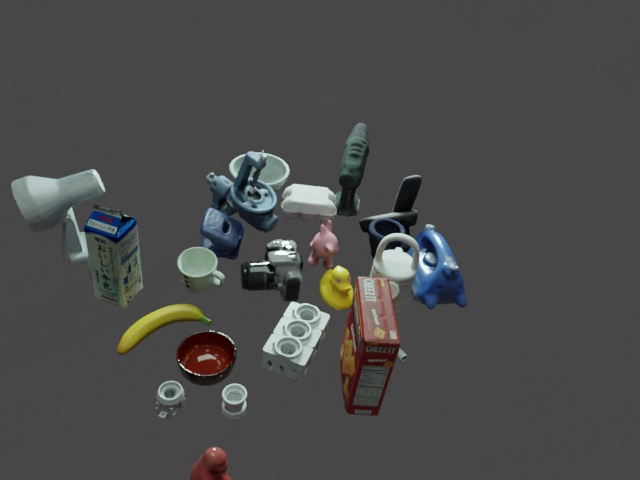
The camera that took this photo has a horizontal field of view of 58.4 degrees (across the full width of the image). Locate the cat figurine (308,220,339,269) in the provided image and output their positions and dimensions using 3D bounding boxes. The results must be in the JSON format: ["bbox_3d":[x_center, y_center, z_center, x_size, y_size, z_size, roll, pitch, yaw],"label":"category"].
[{"bbox_3d":[0.013,0.005,1.386,0.067,0.118,0.128,12,39,4],"label":"cat figurine"}]

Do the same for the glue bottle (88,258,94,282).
[{"bbox_3d":[-0.469,0.014,1.236,0.037,0.173,0.078,23,41,18],"label":"glue bottle"}]

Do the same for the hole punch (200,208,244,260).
[{"bbox_3d":[-0.236,-0.018,1.387,0.101,0.091,0.108,6,39,-3],"label":"hole punch"}]

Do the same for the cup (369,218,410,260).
[{"bbox_3d":[0.171,0.014,1.424,0.117,0.095,0.092,35,46,29],"label":"cup"}]

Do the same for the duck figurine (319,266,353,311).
[{"bbox_3d":[0.041,0.097,1.304,0.078,0.086,0.104,-10,42,-22],"label":"duck figurine"}]

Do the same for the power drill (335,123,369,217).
[{"bbox_3d":[0.086,-0.181,1.556,0.075,0.208,0.229,10,39,2],"label":"power drill"}]

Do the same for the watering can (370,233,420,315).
[{"bbox_3d":[0.166,0.072,1.273,0.101,0.194,0.172,0,40,-11],"label":"watering can"}]

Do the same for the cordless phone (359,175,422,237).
[{"bbox_3d":[0.187,-0.089,1.482,0.148,0.185,0.094,-12,43,-24],"label":"cordless phone"}]

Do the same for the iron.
[{"bbox_3d":[0.272,0.043,1.371,0.119,0.141,0.258,-1,40,-12],"label":"iron"}]

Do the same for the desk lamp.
[{"bbox_3d":[-0.553,-0.056,1.273,0.204,0.213,0.117,-11,43,-23],"label":"desk lamp"}]

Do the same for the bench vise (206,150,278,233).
[{"bbox_3d":[-0.200,-0.133,1.433,0.207,0.220,0.121,12,39,4],"label":"bench vise"}]

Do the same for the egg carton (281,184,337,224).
[{"bbox_3d":[-0.029,-0.096,1.541,0.150,0.069,0.107,5,39,-5],"label":"egg carton"}]

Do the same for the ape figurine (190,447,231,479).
[{"bbox_3d":[-0.170,0.370,0.923,0.076,0.092,0.078,11,39,3],"label":"ape figurine"}]

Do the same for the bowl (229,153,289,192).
[{"bbox_3d":[-0.170,-0.172,1.602,0.167,0.075,0.167,6,39,-4],"label":"bowl"}]

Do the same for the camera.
[{"bbox_3d":[-0.113,0.061,1.306,0.137,0.101,0.143,-2,40,-13],"label":"camera"}]
